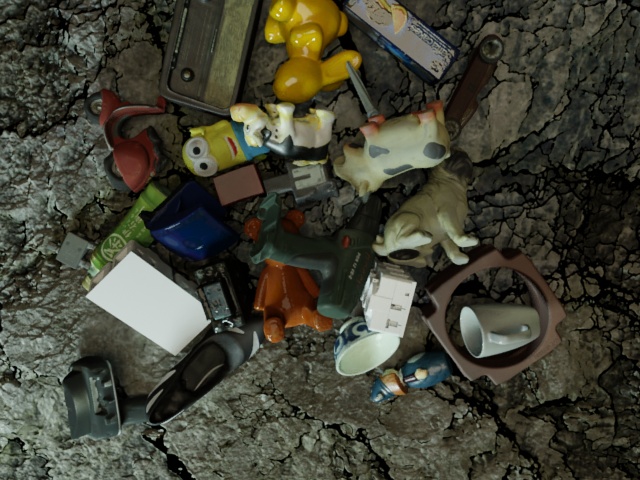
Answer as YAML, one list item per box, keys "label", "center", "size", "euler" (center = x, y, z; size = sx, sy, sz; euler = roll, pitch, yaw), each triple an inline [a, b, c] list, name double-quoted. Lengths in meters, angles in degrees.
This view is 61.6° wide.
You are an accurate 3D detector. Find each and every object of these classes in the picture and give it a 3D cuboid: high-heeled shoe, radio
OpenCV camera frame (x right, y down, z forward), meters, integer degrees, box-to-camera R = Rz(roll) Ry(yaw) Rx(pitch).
- label: "high-heeled shoe"
  center: [-0.191, 0.216, 0.914]
  size: [0.249, 0.145, 0.086]
  euler: [-40, 94, 7]
- label: "radio"
  center: [-0.178, -0.326, 0.887]
  size: [0.131, 0.073, 0.229]
  euler: [13, 93, -3]

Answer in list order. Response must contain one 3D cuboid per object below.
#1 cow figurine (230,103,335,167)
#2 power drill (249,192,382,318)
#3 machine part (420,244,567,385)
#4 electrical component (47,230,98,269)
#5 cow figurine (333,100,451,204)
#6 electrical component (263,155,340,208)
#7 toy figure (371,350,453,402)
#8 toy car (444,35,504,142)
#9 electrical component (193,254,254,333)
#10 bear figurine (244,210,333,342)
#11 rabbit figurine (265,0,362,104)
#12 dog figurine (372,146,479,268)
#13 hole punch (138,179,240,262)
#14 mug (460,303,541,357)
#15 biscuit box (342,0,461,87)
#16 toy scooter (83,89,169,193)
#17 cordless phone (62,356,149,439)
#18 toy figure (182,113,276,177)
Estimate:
- label: "cow figurine"
  center: [-0.061, -0.168, 0.850]
  size: [0.167, 0.068, 0.098]
  euler: [0, 104, -22]
- label: "power drill"
  center: [-0.002, -0.003, 0.863]
  size: [0.207, 0.086, 0.232]
  euler: [25, 64, -28]
- label: "machine part"
  center: [0.291, 0.122, 0.918]
  size: [0.201, 0.087, 0.201]
  euler: [-37, 94, 4]
- label: "electrical component"
  center: [-0.440, 0.015, 0.964]
  size: [0.094, 0.021, 0.063]
  euler: [27, 96, 0]
- label: "cow figurine"
  center: [0.112, -0.136, 0.859]
  size: [0.195, 0.085, 0.127]
  euler: [-10, 111, 28]
- label: "electrical component"
  center: [-0.032, -0.096, 0.914]
  size: [0.119, 0.047, 0.075]
  euler: [-19, 75, 3]
- label: "toy figure"
  center: [0.156, 0.240, 0.944]
  size: [0.154, 0.058, 0.064]
  euler: [-26, 138, 16]
- label: "toy car"
  center: [0.240, -0.237, 0.879]
  size: [0.053, 0.089, 0.202]
  euler: [25, 97, -5]
- label: "electrical component"
  center: [-0.161, 0.089, 0.906]
  size: [0.058, 0.134, 0.114]
  euler: [-20, 97, 4]
- label: "bear figurine"
  center: [-0.056, 0.053, 0.905]
  size: [0.120, 0.132, 0.195]
  euler: [-8, 101, -13]
- label: "rabbit figurine"
  center: [-0.022, -0.296, 0.870]
  size: [0.162, 0.122, 0.173]
  euler: [16, 76, -22]
- label: "dog figurine"
  center: [0.169, -0.062, 0.883]
  size: [0.172, 0.121, 0.190]
  euler: [1, 65, -7]
- label: "hole punch"
  center: [-0.210, -0.019, 0.893]
  size: [0.116, 0.142, 0.092]
  euler: [-44, 49, 2]
- label: "mug"
  center: [0.286, 0.133, 0.828]
  size: [0.107, 0.109, 0.080]
  euler: [-10, 89, -10]
- label: "biscuit box"
  center: [0.133, -0.341, 0.887]
  size: [0.203, 0.059, 0.063]
  euler: [38, 96, -2]
- label: "toy scooter"
  center: [-0.311, -0.179, 0.915]
  size: [0.135, 0.075, 0.183]
  euler: [-19, 92, 0]
- label: "cordless phone"
  center: [-0.355, 0.277, 0.971]
  size: [0.184, 0.089, 0.146]
  euler: [-7, 95, -8]
- label: "toy figure"
  center: [-0.143, -0.161, 0.907]
  size: [0.180, 0.089, 0.082]
  euler: [-25, 83, -4]
